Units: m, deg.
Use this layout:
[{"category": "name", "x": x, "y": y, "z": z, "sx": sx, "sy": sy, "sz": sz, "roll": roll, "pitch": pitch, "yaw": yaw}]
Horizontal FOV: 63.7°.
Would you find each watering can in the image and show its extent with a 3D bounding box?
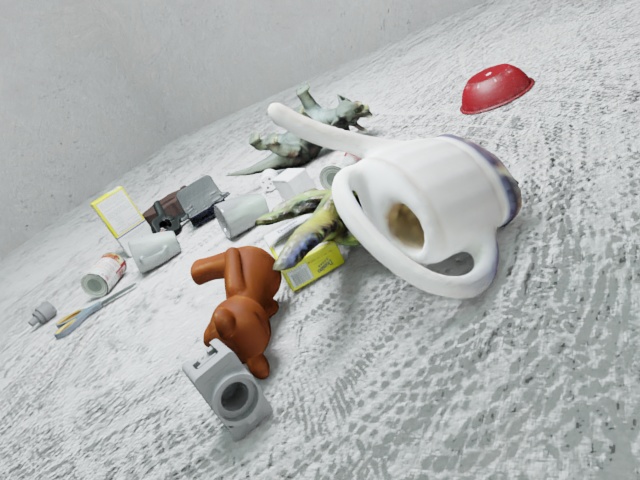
[{"category": "watering can", "x": 0.101, "y": -0.081, "z": 0.642, "sx": 0.226, "sy": 0.353, "sz": 0.101, "roll": -21, "pitch": -30, "yaw": -32}]

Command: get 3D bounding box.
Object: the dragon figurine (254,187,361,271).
[{"category": "dragon figurine", "x": 0.002, "y": -0.039, "z": 0.783, "sx": 0.241, "sy": 0.121, "sz": 0.416, "roll": -11, "pitch": 12, "yaw": 44}]
